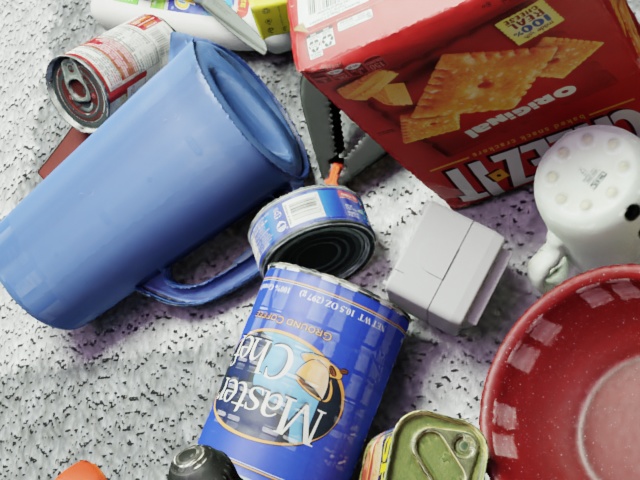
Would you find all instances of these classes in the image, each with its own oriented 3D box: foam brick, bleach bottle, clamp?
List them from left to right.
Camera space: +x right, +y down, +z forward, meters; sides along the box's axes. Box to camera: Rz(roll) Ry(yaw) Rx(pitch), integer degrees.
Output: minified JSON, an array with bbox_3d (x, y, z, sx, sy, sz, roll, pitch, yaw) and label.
[{"bbox_3d":[-0.193,-0.067,0.923,0.051,0.053,0.078,38,93,39],"label":"foam brick"},{"bbox_3d":[-0.079,-0.213,0.913,0.251,0.068,0.102,12,75,34],"label":"bleach bottle"},{"bbox_3d":[0.049,-0.133,0.757,0.165,0.036,0.210,15,110,15],"label":"clamp"}]

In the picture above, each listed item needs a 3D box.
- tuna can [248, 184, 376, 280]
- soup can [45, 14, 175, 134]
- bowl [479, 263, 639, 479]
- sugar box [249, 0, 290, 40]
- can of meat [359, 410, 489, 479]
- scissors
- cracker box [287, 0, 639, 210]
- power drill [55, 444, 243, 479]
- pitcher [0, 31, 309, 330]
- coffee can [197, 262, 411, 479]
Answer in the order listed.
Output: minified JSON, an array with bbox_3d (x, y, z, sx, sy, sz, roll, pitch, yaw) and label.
[{"bbox_3d":[-0.005,0.001,0.746,0.086,0.086,0.034,-31,55,17],"label":"tuna can"},{"bbox_3d":[-0.168,-0.141,0.889,0.069,0.068,0.102,8,34,35],"label":"soup can"},{"bbox_3d":[0.169,0.097,0.593,0.162,0.055,0.162,-26,50,36],"label":"bowl"},{"bbox_3d":[0.030,-0.216,0.812,0.176,0.048,0.093,-13,62,5],"label":"sugar box"},{"bbox_3d":[0.054,0.157,0.626,0.057,0.084,0.102,15,72,-6],"label":"can of meat"},{"bbox_3d":[-0.091,-0.220,0.875,0.202,0.016,0.096,28,83,34],"label":"scissors"},{"bbox_3d":[0.105,-0.105,0.643,0.164,0.213,0.072,-18,61,25],"label":"cracker box"},{"bbox_3d":[-0.094,0.192,0.669,0.188,0.184,0.057,4,34,41],"label":"power drill"},{"bbox_3d":[-0.131,-0.027,0.825,0.243,0.144,0.149,-37,39,18],"label":"pitcher"},{"bbox_3d":[-0.012,0.099,0.692,0.103,0.102,0.140,13,75,36],"label":"coffee can"}]
